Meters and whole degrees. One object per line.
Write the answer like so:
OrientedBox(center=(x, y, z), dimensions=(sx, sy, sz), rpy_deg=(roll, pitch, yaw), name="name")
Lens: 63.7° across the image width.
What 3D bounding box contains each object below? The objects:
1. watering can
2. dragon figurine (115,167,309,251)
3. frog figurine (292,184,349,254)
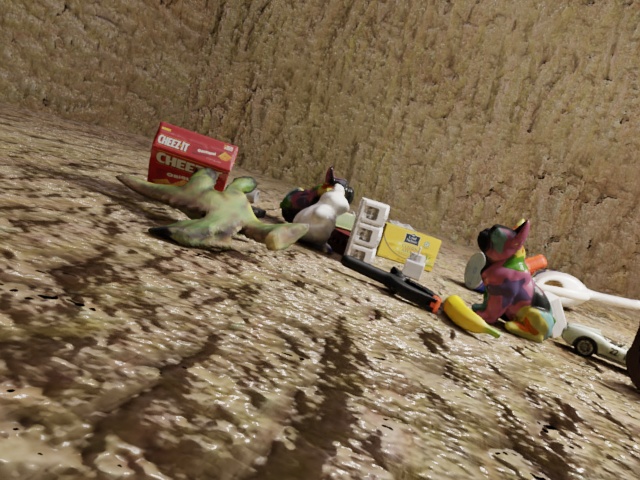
OrientedBox(center=(0.803, 0.165, 1.632), dimensions=(0.348, 0.104, 0.225), rpy_deg=(11, 5, 16), name="watering can")
OrientedBox(center=(-0.220, -0.051, 0.924), dimensions=(0.410, 0.121, 0.246), rpy_deg=(10, 15, 3), name="dragon figurine")
OrientedBox(center=(0.004, -0.062, 1.231), dimensions=(0.122, 0.159, 0.138), rpy_deg=(16, 6, -2), name="frog figurine")
